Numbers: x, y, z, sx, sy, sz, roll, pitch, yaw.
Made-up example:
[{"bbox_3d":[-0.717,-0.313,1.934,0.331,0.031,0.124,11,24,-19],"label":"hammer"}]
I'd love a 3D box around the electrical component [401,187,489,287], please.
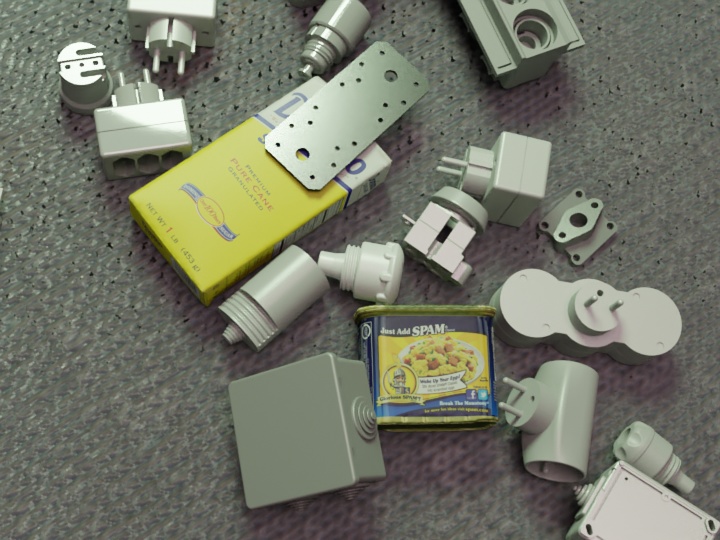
[{"bbox_3d":[0.065,-0.029,0.809,0.066,0.048,0.055,35,79,3],"label":"electrical component"}]

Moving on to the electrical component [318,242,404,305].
[{"bbox_3d":[0.000,0.000,0.792,0.062,0.048,0.048,10,72,2],"label":"electrical component"}]

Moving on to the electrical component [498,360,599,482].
[{"bbox_3d":[0.131,0.101,0.765,0.079,0.043,0.077,27,61,-24],"label":"electrical component"}]

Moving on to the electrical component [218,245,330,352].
[{"bbox_3d":[-0.066,0.024,0.775,0.081,0.043,0.043,-42,83,-17],"label":"electrical component"}]

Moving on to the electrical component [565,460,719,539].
[{"bbox_3d":[0.191,0.182,0.758,0.096,0.061,0.061,32,72,11],"label":"electrical component"}]

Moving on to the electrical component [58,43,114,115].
[{"bbox_3d":[-0.206,-0.143,0.805,0.040,0.046,0.040,3,72,-8],"label":"electrical component"}]

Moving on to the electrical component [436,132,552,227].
[{"bbox_3d":[0.097,-0.072,0.815,0.077,0.065,0.047,12,72,-4],"label":"electrical component"}]

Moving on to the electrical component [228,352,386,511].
[{"bbox_3d":[-0.035,0.110,0.730,0.100,0.048,0.099,-19,73,28],"label":"electrical component"}]

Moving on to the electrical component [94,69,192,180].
[{"bbox_3d":[-0.163,-0.114,0.801,0.066,0.047,0.076,-9,75,-11],"label":"electrical component"}]

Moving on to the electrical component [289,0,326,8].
[{"bbox_3d":[-0.031,-0.278,0.865,0.078,0.057,0.113,-13,75,-12],"label":"electrical component"}]

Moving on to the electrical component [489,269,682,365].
[{"bbox_3d":[0.170,0.031,0.790,0.138,0.073,0.052,9,73,-5],"label":"electrical component"}]

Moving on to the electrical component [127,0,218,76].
[{"bbox_3d":[-0.144,-0.185,0.825,0.066,0.047,0.076,4,73,-7],"label":"electrical component"}]

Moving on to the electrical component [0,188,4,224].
[{"bbox_3d":[-0.281,-0.027,0.750,0.042,0.063,0.081,9,71,-6],"label":"electrical component"}]

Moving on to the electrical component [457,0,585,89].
[{"bbox_3d":[0.115,-0.213,0.862,0.079,0.063,0.121,-21,77,-13],"label":"electrical component"}]

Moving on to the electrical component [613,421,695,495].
[{"bbox_3d":[0.217,0.140,0.785,0.061,0.035,0.035,39,72,2],"label":"electrical component"}]

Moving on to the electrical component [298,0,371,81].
[{"bbox_3d":[-0.023,-0.181,0.845,0.040,0.040,0.078,32,71,2],"label":"electrical component"}]
